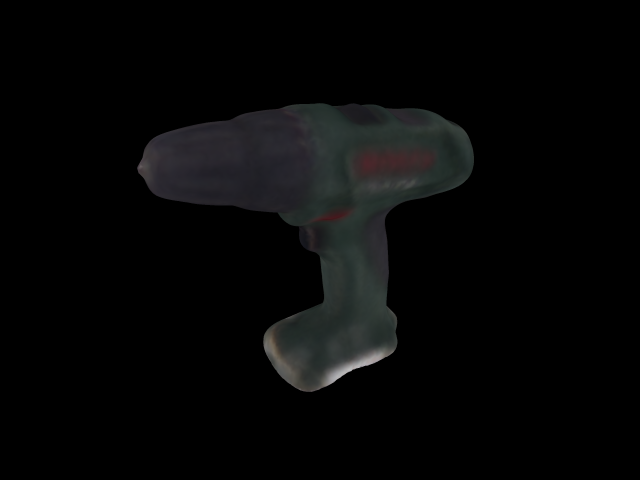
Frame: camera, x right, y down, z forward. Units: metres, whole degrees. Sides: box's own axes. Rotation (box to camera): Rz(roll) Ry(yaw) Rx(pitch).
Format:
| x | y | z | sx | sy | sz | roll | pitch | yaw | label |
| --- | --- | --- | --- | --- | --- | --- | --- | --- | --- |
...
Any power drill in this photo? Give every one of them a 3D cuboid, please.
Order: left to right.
| x | y | z | sx | sy | sz | roll | pitch | yaw | label |
| --- | --- | --- | --- | --- | --- | --- | --- | --- | --- |
| 0.004 | 0.001 | 0.400 | 0.230 | 0.208 | 0.075 | -21 | 40 | -26 | power drill |
